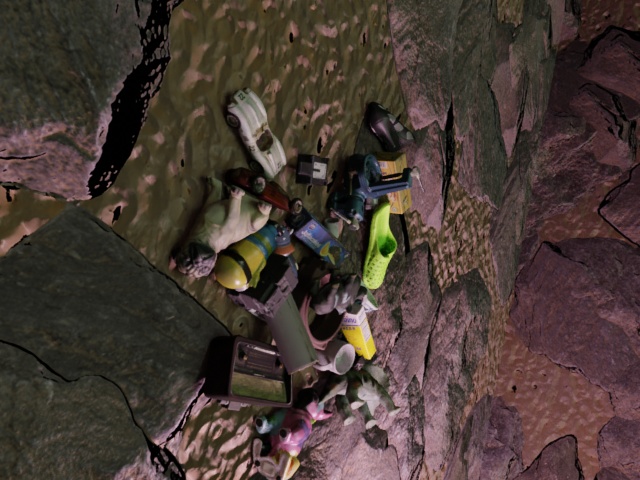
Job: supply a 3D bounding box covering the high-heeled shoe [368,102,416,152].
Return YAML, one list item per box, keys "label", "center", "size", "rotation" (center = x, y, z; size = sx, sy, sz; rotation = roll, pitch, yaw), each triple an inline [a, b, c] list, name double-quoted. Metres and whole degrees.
- label: "high-heeled shoe"
  center: [0.207, -0.336, 1.587]
  size: [0.145, 0.086, 0.249]
  rotation: [61, 21, 0]

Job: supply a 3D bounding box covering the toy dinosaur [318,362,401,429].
- label: "toy dinosaur"
  center: [0.093, 0.404, 1.485]
  size: [0.131, 0.192, 0.404]
  rotation: [-41, 138, 9]

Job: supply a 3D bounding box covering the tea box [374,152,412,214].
- label: "tea box"
  center: [0.203, -0.167, 1.569]
  size: [0.068, 0.098, 0.169]
  rotation: [-42, 131, -41]

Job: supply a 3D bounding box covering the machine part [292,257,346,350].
- label: "machine part"
  center: [-0.012, 0.160, 1.348]
  size: [0.201, 0.087, 0.201]
  rotation: [43, 63, -48]

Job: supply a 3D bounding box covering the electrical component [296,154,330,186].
- label: "electrical component"
  center: [-0.028, -0.167, 1.285]
  size: [0.119, 0.048, 0.074]
  rotation: [-7, 103, -53]

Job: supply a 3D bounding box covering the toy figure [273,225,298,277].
- label: "toy figure"
  center: [-0.088, 0.039, 1.240]
  size: [0.064, 0.058, 0.154]
  rotation: [-28, 115, -55]

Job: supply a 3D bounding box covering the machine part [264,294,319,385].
- label: "machine part"
  center: [-0.069, 0.207, 1.202]
  size: [0.079, 0.079, 0.243]
  rotation: [-11, 73, -53]

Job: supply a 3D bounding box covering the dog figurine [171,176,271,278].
- label: "dog figurine"
  center: [-0.189, -0.008, 1.062]
  size: [0.172, 0.121, 0.190]
  rotation: [26, 88, -44]

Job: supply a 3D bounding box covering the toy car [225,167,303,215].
- label: "toy car"
  center: [-0.113, -0.104, 1.142]
  size: [0.202, 0.089, 0.053]
  rotation: [26, 80, -52]

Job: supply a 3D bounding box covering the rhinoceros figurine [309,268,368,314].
- label: "rhinoceros figurine"
  center: [0.052, 0.129, 1.293]
  size: [0.190, 0.073, 0.112]
  rotation: [-10, 104, -53]

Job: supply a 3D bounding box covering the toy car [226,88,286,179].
- label: "toy car"
  center: [-0.131, -0.219, 1.120]
  size: [0.073, 0.056, 0.201]
  rotation: [-55, 138, -32]

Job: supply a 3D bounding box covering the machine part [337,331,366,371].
- label: "machine part"
  center: [0.076, 0.297, 1.466]
  size: [0.039, 0.139, 0.084]
  rotation: [-28, 128, -15]

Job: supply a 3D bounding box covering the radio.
- label: "radio"
  center: [-0.146, 0.288, 1.173]
  size: [0.229, 0.073, 0.131]
  rotation: [34, 54, -53]

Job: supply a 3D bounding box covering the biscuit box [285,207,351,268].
- label: "biscuit box"
  center: [-0.003, -0.004, 1.322]
  size: [0.059, 0.063, 0.202]
  rotation: [-42, 140, 6]

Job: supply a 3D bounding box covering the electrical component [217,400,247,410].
- label: "electrical component"
  center: [-0.189, 0.343, 1.193]
  size: [0.094, 0.021, 0.063]
  rotation: [30, 72, -52]

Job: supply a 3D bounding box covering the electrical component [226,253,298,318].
- label: "electrical component"
  center: [-0.118, 0.089, 1.157]
  size: [0.134, 0.115, 0.058]
  rotation: [-57, 143, -31]

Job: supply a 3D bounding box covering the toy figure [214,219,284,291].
- label: "toy figure"
  center: [-0.152, 0.025, 1.128]
  size: [0.180, 0.082, 0.089]
  rotation: [-55, 127, -26]

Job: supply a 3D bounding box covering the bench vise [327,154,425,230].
- label: "bench vise"
  center: [0.139, -0.136, 1.380]
  size: [0.128, 0.241, 0.224]
  rotation: [53, 40, -41]

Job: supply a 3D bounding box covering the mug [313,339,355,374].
- label: "mug"
  center: [0.019, 0.302, 1.403]
  size: [0.109, 0.107, 0.080]
  rotation: [-31, 119, -37]

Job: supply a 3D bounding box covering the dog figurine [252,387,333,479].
- label: "dog figurine"
  center: [-0.059, 0.473, 1.336]
  size: [0.219, 0.109, 0.191]
  rotation: [-4, 100, -57]
